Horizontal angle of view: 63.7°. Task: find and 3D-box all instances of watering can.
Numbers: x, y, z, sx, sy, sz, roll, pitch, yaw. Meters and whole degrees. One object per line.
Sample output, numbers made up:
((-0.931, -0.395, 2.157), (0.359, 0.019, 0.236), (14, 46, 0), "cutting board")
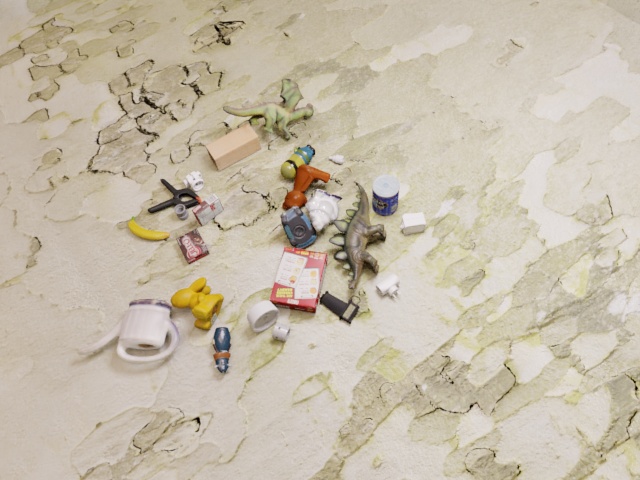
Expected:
((-0.649, 0.309, 1.779), (0.347, 0.102, 0.229), (2, 59, 5), "watering can")

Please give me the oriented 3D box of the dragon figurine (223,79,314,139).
((-0.183, -0.566, 2.148), (0.124, 0.408, 0.240), (47, 113, 41), "dragon figurine")

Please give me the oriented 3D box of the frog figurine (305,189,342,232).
((0.006, -0.098, 1.955), (0.122, 0.136, 0.162), (-12, 58, 46), "frog figurine")
